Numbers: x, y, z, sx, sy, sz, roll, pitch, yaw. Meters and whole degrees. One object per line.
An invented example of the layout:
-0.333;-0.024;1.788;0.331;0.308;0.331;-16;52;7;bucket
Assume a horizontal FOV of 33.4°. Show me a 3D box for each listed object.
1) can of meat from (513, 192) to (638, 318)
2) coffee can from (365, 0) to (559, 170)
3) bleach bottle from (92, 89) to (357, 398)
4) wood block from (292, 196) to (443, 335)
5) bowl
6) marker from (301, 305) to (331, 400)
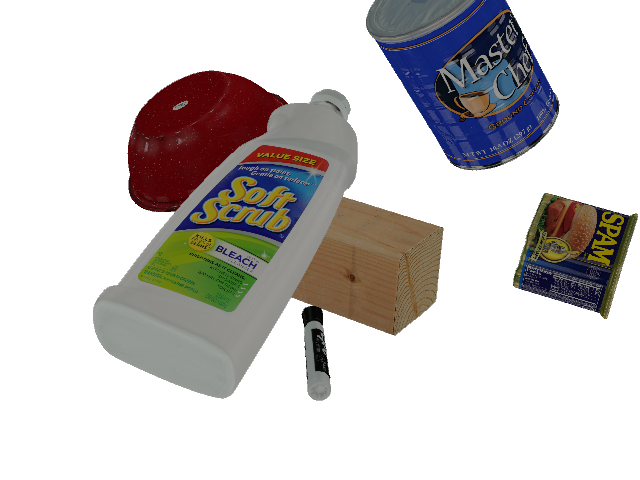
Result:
0.222;0.010;0.930;0.084;0.057;0.102;17;46;16;can of meat
0.114;-0.141;0.842;0.103;0.102;0.140;0;-42;43;coffee can
-0.047;-0.018;0.723;0.102;0.250;0.068;21;-38;10;bleach bottle
0.012;0.012;1.103;0.206;0.091;0.090;19;31;29;wood block
-0.108;-0.098;0.923;0.162;0.055;0.162;-19;37;15;bowl
-0.004;0.091;0.899;0.020;0.020;0.121;0;28;-3;marker
